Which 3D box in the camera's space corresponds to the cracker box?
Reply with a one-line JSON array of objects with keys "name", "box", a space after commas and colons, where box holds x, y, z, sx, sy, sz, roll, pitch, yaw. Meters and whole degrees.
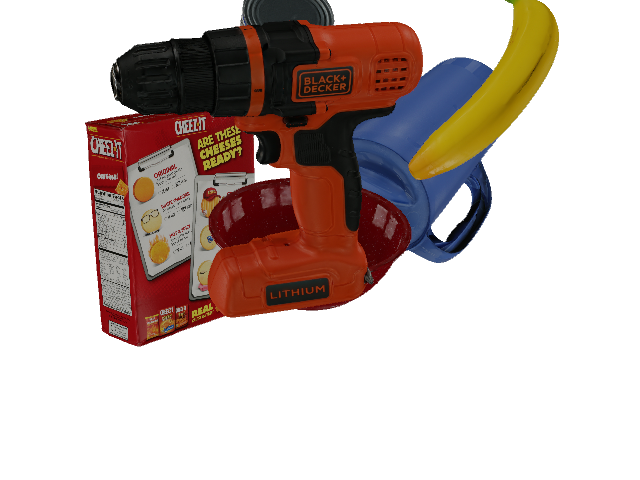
[{"name": "cracker box", "box": [-0.144, -0.022, 1.059, 0.072, 0.214, 0.163, 13, 21, 41]}]

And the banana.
[{"name": "banana", "box": [0.138, -0.122, 0.831, 0.070, 0.197, 0.037, 1, -38, 50]}]

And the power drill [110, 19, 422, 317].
[{"name": "power drill", "box": [-0.032, -0.043, 0.656, 0.184, 0.188, 0.057, -6, 36, -14]}]

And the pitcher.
[{"name": "pitcher", "box": [0.117, -0.093, 1.143, 0.145, 0.149, 0.242, 13, 38, 30]}]

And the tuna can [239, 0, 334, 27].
[{"name": "tuna can", "box": [-0.032, -0.200, 0.993, 0.086, 0.086, 0.034, 0, -31, -12]}]

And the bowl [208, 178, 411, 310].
[{"name": "bowl", "box": [-0.009, 0.009, 0.857, 0.162, 0.055, 0.162, 3, 29, -2]}]
